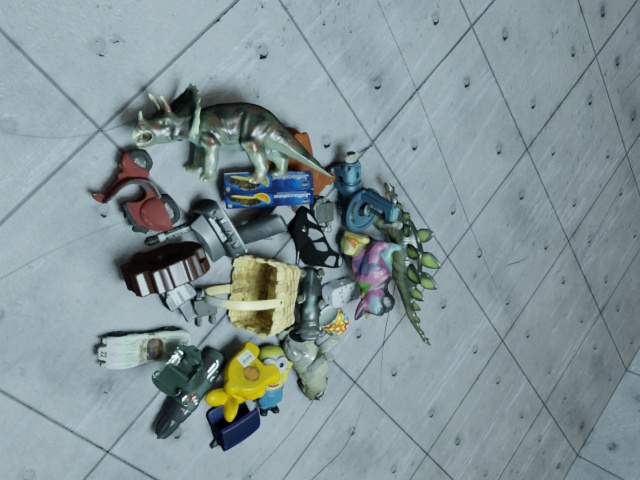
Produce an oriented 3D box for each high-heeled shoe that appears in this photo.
[{"bbox_3d":[-0.003,-0.004,1.362,0.248,0.086,0.145,7,90,-61],"label":"high-heeled shoe"}]

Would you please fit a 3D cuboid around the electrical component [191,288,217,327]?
[{"bbox_3d":[-0.268,0.155,1.257,0.063,0.021,0.094,-8,104,-34],"label":"electrical component"}]

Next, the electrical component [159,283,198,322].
[{"bbox_3d":[-0.315,0.123,1.199,0.075,0.048,0.119,-38,121,-22],"label":"electrical component"}]

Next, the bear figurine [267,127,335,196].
[{"bbox_3d":[-0.046,-0.168,1.281,0.120,0.132,0.195,-32,118,9],"label":"bear figurine"}]

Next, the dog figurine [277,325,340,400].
[{"bbox_3d":[-0.048,0.330,1.425,0.121,0.172,0.190,-46,160,-58],"label":"dog figurine"}]

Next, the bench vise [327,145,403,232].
[{"bbox_3d":[0.118,-0.105,1.351,0.129,0.241,0.223,-15,126,-36],"label":"bench vise"}]

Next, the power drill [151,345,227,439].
[{"bbox_3d":[-0.302,0.329,1.190,0.232,0.086,0.207,-51,157,-23],"label":"power drill"}]

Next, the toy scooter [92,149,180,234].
[{"bbox_3d":[-0.377,-0.082,1.091,0.135,0.075,0.183,-35,116,-24],"label":"toy scooter"}]

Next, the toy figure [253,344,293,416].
[{"bbox_3d":[-0.132,0.354,1.369,0.082,0.089,0.180,-15,119,-46],"label":"toy figure"}]

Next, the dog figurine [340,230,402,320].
[{"bbox_3d":[0.118,0.098,1.404,0.108,0.192,0.219,14,92,-62],"label":"dog figurine"}]

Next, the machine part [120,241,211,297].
[{"bbox_3d":[-0.318,0.055,1.108,0.179,0.180,0.056,-24,111,-29],"label":"machine part"}]

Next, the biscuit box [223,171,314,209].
[{"bbox_3d":[-0.115,-0.114,1.213,0.203,0.059,0.062,-4,147,-5],"label":"biscuit box"}]

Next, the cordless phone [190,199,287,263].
[{"bbox_3d":[-0.177,-0.039,1.181,0.184,0.089,0.146,-18,120,13],"label":"cordless phone"}]

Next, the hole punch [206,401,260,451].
[{"bbox_3d":[-0.207,0.461,1.336,0.142,0.092,0.115,-29,120,-31],"label":"hole punch"}]

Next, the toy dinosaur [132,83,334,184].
[{"bbox_3d":[-0.170,-0.220,1.114,0.405,0.131,0.192,-2,113,-12],"label":"toy dinosaur"}]

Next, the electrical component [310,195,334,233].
[{"bbox_3d":[0.005,-0.065,1.386,0.078,0.045,0.102,-5,104,-33],"label":"electrical component"}]

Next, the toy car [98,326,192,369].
[{"bbox_3d":[-0.380,0.235,1.174,0.201,0.056,0.073,-1,102,-36],"label":"toy car"}]

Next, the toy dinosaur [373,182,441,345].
[{"bbox_3d":[0.235,0.065,1.489,0.105,0.199,0.470,-22,112,-26],"label":"toy dinosaur"}]

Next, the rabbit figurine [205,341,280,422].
[{"bbox_3d":[-0.186,0.350,1.278,0.122,0.173,0.162,38,57,3],"label":"rabbit figurine"}]

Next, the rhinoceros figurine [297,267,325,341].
[{"bbox_3d":[-0.027,0.160,1.370,0.073,0.112,0.190,3,71,-7],"label":"rhinoceros figurine"}]
